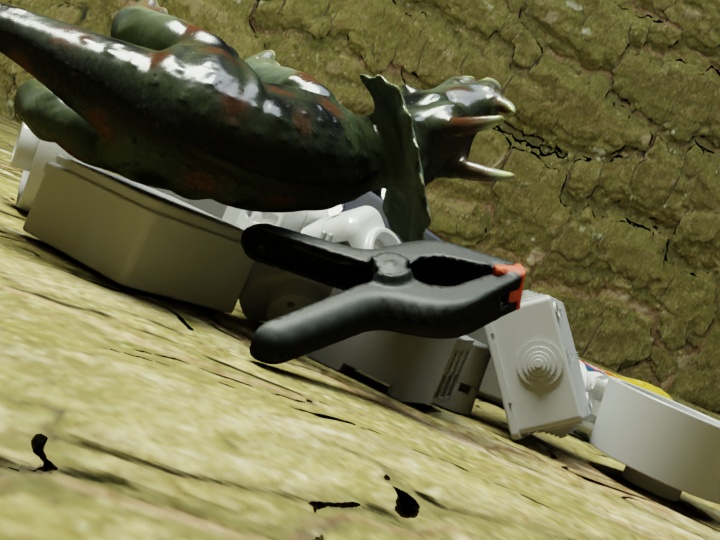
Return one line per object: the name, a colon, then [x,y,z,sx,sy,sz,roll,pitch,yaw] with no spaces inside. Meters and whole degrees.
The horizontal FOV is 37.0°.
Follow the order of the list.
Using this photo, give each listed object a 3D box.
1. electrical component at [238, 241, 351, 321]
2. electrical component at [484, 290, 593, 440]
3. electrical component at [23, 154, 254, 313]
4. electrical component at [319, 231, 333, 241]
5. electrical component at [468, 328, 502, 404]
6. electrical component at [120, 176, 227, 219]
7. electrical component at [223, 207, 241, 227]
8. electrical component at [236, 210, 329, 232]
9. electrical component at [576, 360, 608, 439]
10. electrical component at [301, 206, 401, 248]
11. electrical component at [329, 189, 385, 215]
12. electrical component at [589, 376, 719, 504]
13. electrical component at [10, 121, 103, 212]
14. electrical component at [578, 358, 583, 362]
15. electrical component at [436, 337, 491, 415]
electrical component: [-0.043,0.018,0.724,0.077,0.044,0.079,-8,38,7]
electrical component: [0.123,0.065,0.732,0.048,0.099,0.100,-16,-9,15]
electrical component: [-0.140,-0.022,0.698,0.109,0.056,0.109,24,2,35]
electrical component: [-0.039,0.006,0.812,0.047,0.075,0.083,23,2,13]
electrical component: [0.095,0.059,0.877,0.113,0.078,0.057,22,-1,-21]
electrical component: [-0.164,-0.058,0.911,0.062,0.089,0.150,22,2,-23]
electrical component: [-0.104,-0.037,1.014,0.062,0.089,0.150,22,2,-22]
electrical component: [-0.070,-0.021,0.907,0.059,0.095,0.054,21,3,-45]
electrical component: [0.185,0.108,0.892,0.057,0.058,0.078,25,1,-17]
electrical component: [0.000,0.000,0.869,0.059,0.095,0.054,-15,10,32]
electrical component: [-0.013,-0.036,1.076,0.089,0.061,0.150,-17,-24,-6]
electrical component: [0.210,0.122,0.735,0.108,0.060,0.108,23,2,-1]
electrical component: [-0.232,-0.090,0.822,0.060,0.108,0.108,16,4,-21]
electrical component: [0.174,0.097,1.110,0.138,0.052,0.074,23,2,8]
electrical component: [0.059,0.066,0.732,0.055,0.047,0.055,23,2,-1]
